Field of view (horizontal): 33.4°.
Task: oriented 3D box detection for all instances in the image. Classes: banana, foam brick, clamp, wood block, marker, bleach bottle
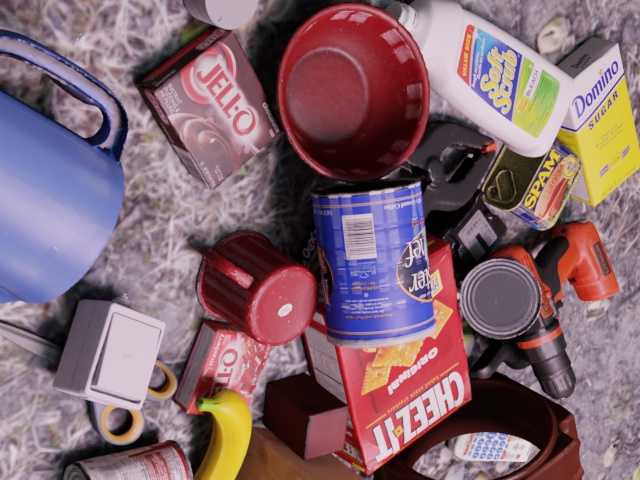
[{"bbox_3d":[-0.102,0.205,1.033,0.069,0.037,0.198,-11,135,-26],"label":"banana"},{"bbox_3d":[-0.015,0.180,1.091,0.052,0.078,0.051,-9,116,-34],"label":"foam brick"},{"bbox_3d":[0.106,-0.056,1.090,0.209,0.036,0.164,-16,100,-37],"label":"clamp"},{"bbox_3d":[0.002,0.277,1.060,0.090,0.206,0.090,16,99,-42],"label":"wood block"},{"bbox_3d":[-0.007,0.001,1.055,0.020,0.020,0.121,27,92,-43],"label":"marker"},{"bbox_3d":[0.213,0.118,1.244,0.171,0.039,0.120,27,57,-43],"label":"clamp"},{"bbox_3d":[0.153,-0.170,1.079,0.250,0.068,0.102,20,96,-40],"label":"bleach bottle"}]

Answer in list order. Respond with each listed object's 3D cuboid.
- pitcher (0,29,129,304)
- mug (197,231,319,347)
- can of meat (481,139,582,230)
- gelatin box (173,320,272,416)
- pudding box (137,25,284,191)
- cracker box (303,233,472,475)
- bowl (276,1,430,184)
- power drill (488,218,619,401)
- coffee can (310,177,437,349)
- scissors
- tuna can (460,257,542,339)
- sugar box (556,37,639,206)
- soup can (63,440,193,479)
[{"bbox_3d":[-0.259,-0.071,0.745,0.242,0.145,0.149,36,50,-40],"label":"pitcher"},{"bbox_3d":[-0.061,0.042,0.986,0.093,0.082,0.117,-54,133,-6],"label":"mug"},{"bbox_3d":[0.241,-0.069,1.201,0.083,0.058,0.102,25,93,-46],"label":"can of meat"},{"bbox_3d":[-0.093,0.127,1.035,0.073,0.030,0.089,15,100,-42],"label":"gelatin box"},{"bbox_3d":[-0.093,-0.114,0.918,0.090,0.039,0.113,-42,131,-18],"label":"pudding box"},{"bbox_3d":[0.074,0.118,1.135,0.164,0.072,0.214,-30,124,-27],"label":"cracker box"},{"bbox_3d":[0.020,-0.133,0.974,0.161,0.055,0.162,-2,95,-29],"label":"bowl"},{"bbox_3d":[0.278,0.069,1.230,0.187,0.057,0.184,-31,101,-47],"label":"power drill"},{"bbox_3d":[0.049,0.019,0.980,0.102,0.103,0.140,-12,100,-35],"label":"coffee can"},{"bbox_3d":[-0.214,0.131,0.946,0.201,0.016,0.096,16,95,-43],"label":"scissors"},{"bbox_3d":[0.192,0.061,1.137,0.033,0.086,0.086,-20,132,-79],"label":"tuna can"},{"bbox_3d":[0.318,-0.136,1.240,0.093,0.048,0.176,-39,131,-19],"label":"sugar box"},{"bbox_3d":[-0.177,0.228,0.987,0.102,0.069,0.068,-6,114,-37],"label":"soup can"}]
